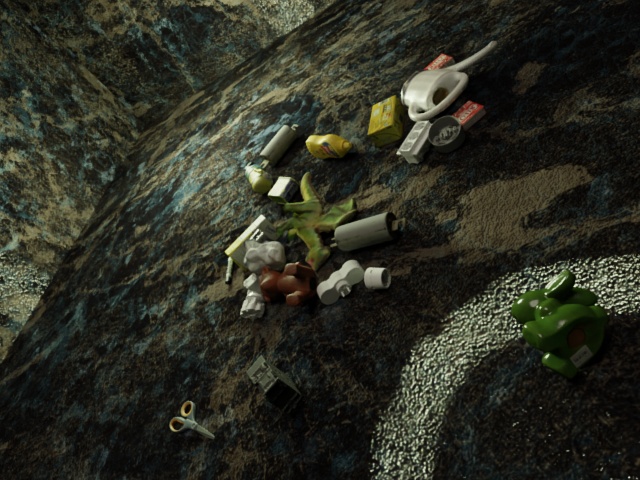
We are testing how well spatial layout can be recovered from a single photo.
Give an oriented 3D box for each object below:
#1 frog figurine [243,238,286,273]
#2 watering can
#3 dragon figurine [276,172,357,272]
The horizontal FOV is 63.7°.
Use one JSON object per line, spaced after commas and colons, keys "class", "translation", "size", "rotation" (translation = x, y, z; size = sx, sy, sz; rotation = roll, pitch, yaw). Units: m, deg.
{"class": "frog figurine", "translation": [-0.157, 0.057, 1.565], "size": [0.161, 0.136, 0.123], "rotation": [28, 89, 52]}
{"class": "watering can", "translation": [0.397, -0.509, 1.652], "size": [0.349, 0.102, 0.227], "rotation": [-47, 33, -7]}
{"class": "dragon figurine", "translation": [0.005, -0.081, 1.614], "size": [0.242, 0.119, 0.420], "rotation": [-1, 51, 23]}
